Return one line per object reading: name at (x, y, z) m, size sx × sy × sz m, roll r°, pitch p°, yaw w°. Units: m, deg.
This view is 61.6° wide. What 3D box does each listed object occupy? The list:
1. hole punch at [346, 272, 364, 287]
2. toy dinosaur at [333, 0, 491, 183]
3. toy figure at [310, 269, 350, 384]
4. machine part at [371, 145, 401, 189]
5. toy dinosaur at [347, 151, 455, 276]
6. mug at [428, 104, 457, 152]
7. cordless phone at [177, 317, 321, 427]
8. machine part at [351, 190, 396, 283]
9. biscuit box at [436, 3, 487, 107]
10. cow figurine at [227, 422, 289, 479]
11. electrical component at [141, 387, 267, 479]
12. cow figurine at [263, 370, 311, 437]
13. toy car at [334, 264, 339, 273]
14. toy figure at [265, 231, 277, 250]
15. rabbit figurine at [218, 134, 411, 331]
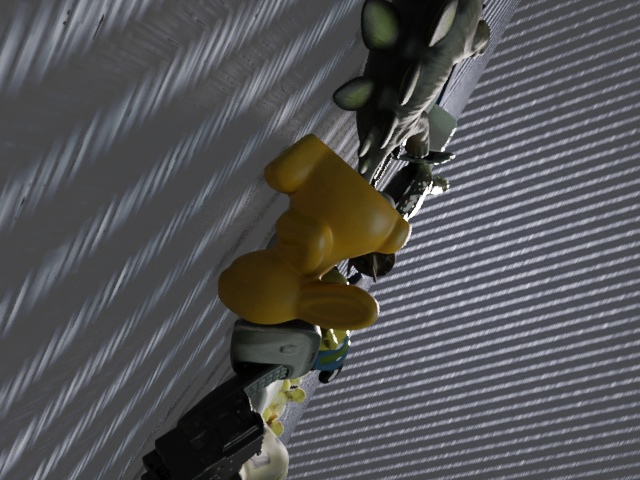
hole punch at (0.013, 0.080, 0.906) m, size 0.115 × 0.092 × 0.142 m, roll -57°, pitch 173°, yaw -5°
toy dinosaur at (0.114, -0.221, 0.560) m, size 0.198 × 0.105 × 0.470 m, roll -34°, pitch 146°, yaw -62°
toy figure at (0.002, 0.115, 0.732) m, size 0.089 × 0.082 × 0.179 m, roll -56°, pitch 149°, yaw -38°
machine part at (0.093, -0.115, 0.917) m, size 0.139 × 0.039 × 0.084 m, roll -56°, pitch 163°, yaw -22°
toy dinosaur at (0.163, -0.080, 1.167) m, size 0.404 × 0.131 × 0.192 m, roll -58°, pitch 158°, yaw 5°
mug at (0.167, -0.185, 0.894) m, size 0.081 × 0.107 × 0.109 m, roll -56°, pitch 167°, yaw -20°
cordless phone at (-0.093, 0.151, 0.629) m, size 0.184 × 0.089 × 0.146 m, roll -33°, pitch 157°, yaw -29°
machine part at (0.096, -0.015, 0.950) m, size 0.243 × 0.079 × 0.079 m, roll -78°, pitch -173°, yaw -55°
biscuit box at (0.204, -0.300, 0.897) m, size 0.059 × 0.063 × 0.202 m, roll -54°, pitch 167°, yaw -35°
cow figurine at (-0.118, 0.317, 0.751) m, size 0.194 × 0.127 × 0.085 m, roll 23°, pitch 93°, yaw -51°
electrical component at (-0.127, 0.233, 0.586) m, size 0.134 × 0.058 × 0.114 m, roll -29°, pitch 153°, yaw -24°
cow figurine at (-0.082, 0.283, 0.997) m, size 0.098 × 0.068 × 0.167 m, roll -19°, pitch -155°, yaw 47°
toy car at (-0.036, 0.094, 0.788) m, size 0.202 × 0.053 × 0.089 m, roll -61°, pitch 150°, yaw -12°
toy figure at (-0.016, -0.012, 0.594) m, size 0.057 × 0.064 × 0.154 m, roll 35°, pitch 75°, yaw -42°
rabbit figurine at (-0.011, 0.014, 0.498) m, size 0.173 × 0.162 × 0.122 m, roll -44°, pitch -179°, yaw -1°
